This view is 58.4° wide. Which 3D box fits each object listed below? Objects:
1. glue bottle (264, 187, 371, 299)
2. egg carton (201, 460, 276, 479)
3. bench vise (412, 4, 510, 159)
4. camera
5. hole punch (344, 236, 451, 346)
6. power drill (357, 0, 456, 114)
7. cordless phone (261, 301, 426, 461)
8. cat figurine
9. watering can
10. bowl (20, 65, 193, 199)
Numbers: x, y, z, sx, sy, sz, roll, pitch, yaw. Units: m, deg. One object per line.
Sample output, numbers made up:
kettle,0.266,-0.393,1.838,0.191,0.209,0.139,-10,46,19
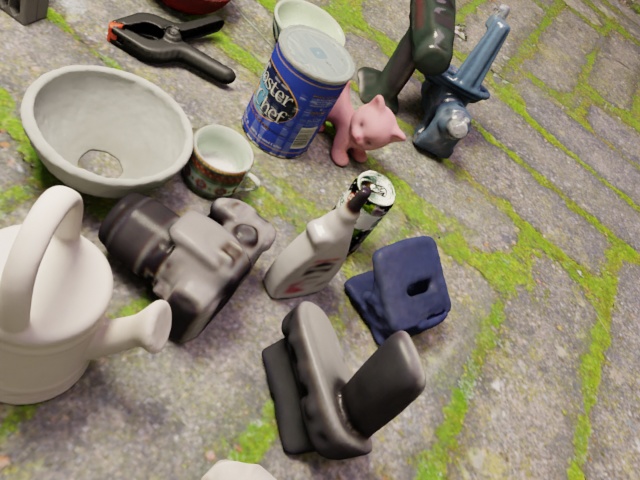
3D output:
glue bottle,0.005,0.002,0.593,0.078,0.173,0.037,-10,61,-37
egg carton,-0.045,0.246,0.438,0.150,0.069,0.107,39,44,2
bench vise,0.239,-0.246,0.906,0.122,0.219,0.207,8,51,-26
camera,-0.130,0.001,0.560,0.137,0.100,0.143,36,44,-1
hole punch,0.103,0.058,0.667,0.109,0.091,0.101,-14,64,-39
power drill,0.141,-0.315,0.909,0.076,0.208,0.229,15,49,-21
cordless phone,0.028,0.107,0.514,0.094,0.185,0.147,-3,57,-33
cat figurine,0.057,-0.167,0.802,0.067,0.117,0.127,-15,64,-39
watering can,-0.198,0.038,0.421,0.173,0.193,0.101,8,52,-27
bowl,-0.224,-0.102,0.604,0.168,0.074,0.167,17,48,-20
